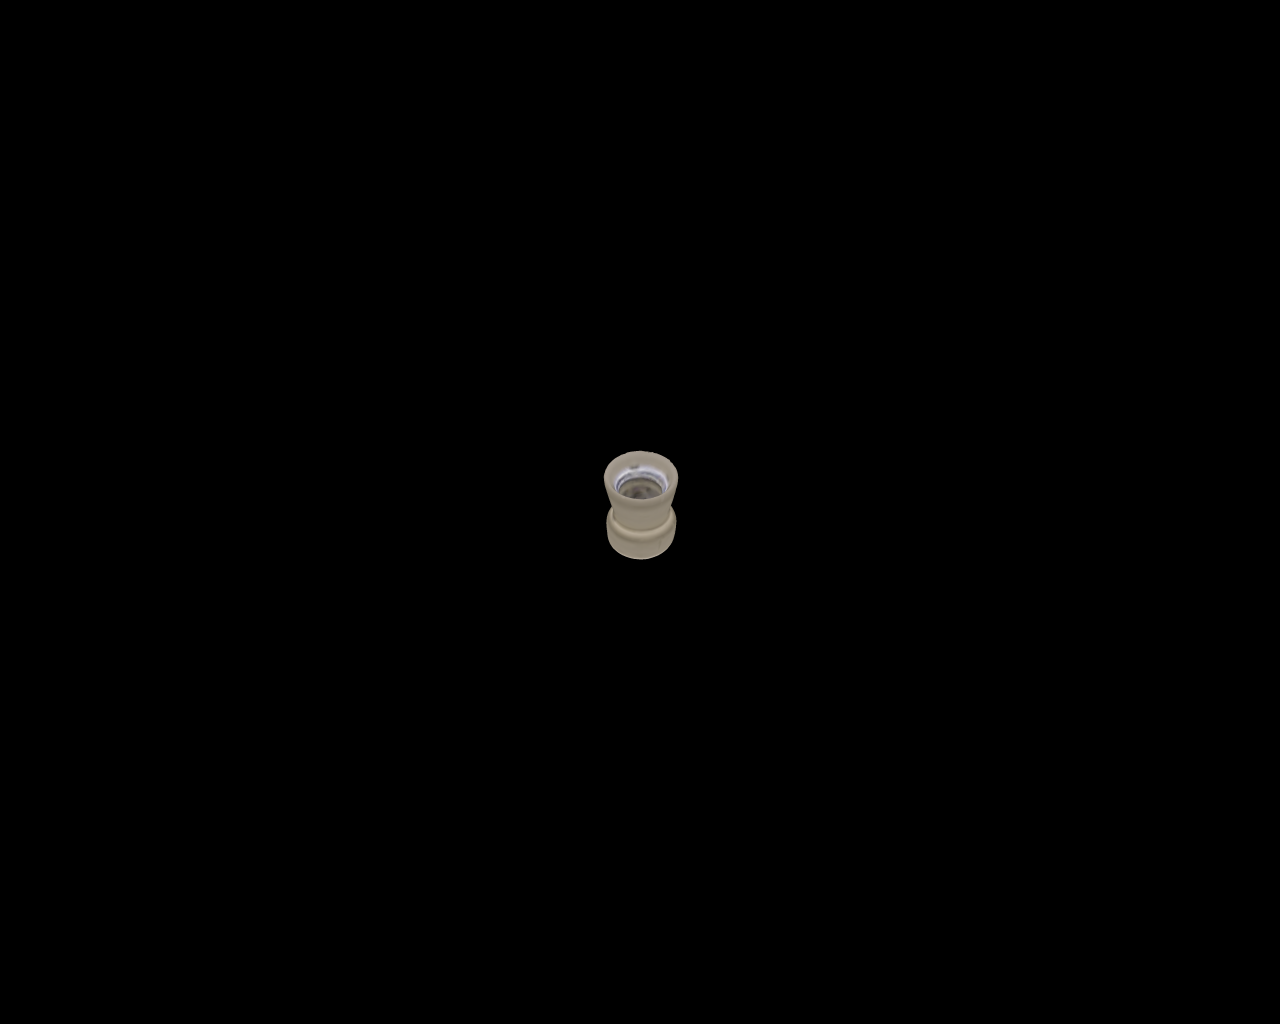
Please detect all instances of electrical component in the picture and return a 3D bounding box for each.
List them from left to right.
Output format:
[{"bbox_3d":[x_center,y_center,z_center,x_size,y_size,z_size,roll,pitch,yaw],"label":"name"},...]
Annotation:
[{"bbox_3d":[0.001,-0.003,0.650,0.045,0.055,0.045,0,45,0],"label":"electrical component"}]
